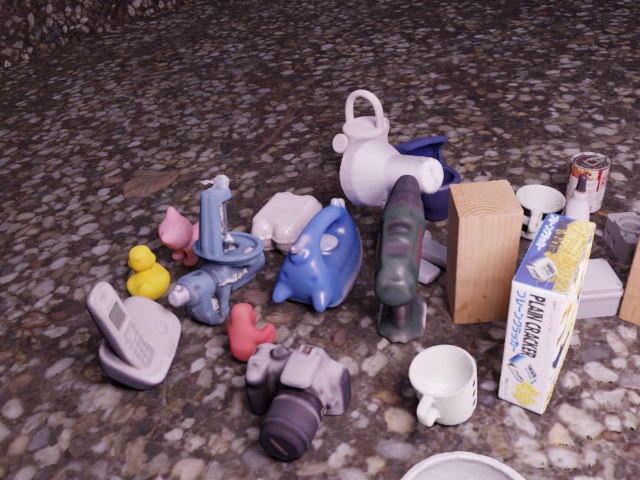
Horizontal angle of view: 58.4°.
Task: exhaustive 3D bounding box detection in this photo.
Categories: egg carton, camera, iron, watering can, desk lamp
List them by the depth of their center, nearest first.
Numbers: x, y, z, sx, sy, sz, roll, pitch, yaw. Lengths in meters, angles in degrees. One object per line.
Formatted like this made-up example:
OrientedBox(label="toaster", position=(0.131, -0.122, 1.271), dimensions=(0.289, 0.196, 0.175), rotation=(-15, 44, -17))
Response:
OrientedBox(label="camera", position=(-0.044, 0.209, 0.760), dimensions=(0.142, 0.101, 0.137), rotation=(8, 39, 20))
OrientedBox(label="iron", position=(0.009, 0.004, 0.998), dimensions=(0.118, 0.142, 0.259), rotation=(9, 39, 21))
OrientedBox(label="desk lamp", position=(0.141, -0.063, 1.006), dimensions=(0.118, 0.214, 0.202), rotation=(-34, 44, -32))
OrientedBox(label="egg carton", position=(-0.066, -0.036, 1.127), dimensions=(0.107, 0.069, 0.150), rotation=(10, 39, 23))
OrientedBox(label="watering can", position=(0.097, -0.232, 1.260), dimensions=(0.100, 0.194, 0.173), rotation=(6, 38, 18))

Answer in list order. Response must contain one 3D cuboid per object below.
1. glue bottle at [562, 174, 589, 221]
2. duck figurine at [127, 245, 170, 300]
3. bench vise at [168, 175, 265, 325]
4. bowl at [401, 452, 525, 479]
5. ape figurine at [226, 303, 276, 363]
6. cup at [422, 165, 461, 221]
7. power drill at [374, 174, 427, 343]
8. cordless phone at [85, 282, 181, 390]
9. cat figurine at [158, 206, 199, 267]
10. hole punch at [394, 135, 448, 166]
OrientedBox(label="glue bottle", position=(0.423, -0.034, 0.952), dimensions=(0.037, 0.173, 0.078), rotation=(0, 37, 10))
OrientedBox(label="duck figurine", position=(-0.317, 0.053, 1.032), dimensions=(0.077, 0.086, 0.104), rotation=(-12, 36, -7))
OrientedBox(label="bench vise", position=(-0.166, 0.019, 0.940), dimensions=(0.121, 0.220, 0.207), rotation=(2, 37, 13))
OrientedBox(label="bowl", position=(0.155, 0.316, 0.603), dimensions=(0.167, 0.075, 0.167), rotation=(-5, 36, 4))
OrientedBox(label="ape figurine", position=(-0.113, 0.136, 0.880), dimensions=(0.077, 0.092, 0.076), rotation=(17, 42, 29))
OrientedBox(label="cup", position=(0.216, -0.089, 1.130), dimensions=(0.117, 0.095, 0.092), rotation=(16, 42, 28))
OrientedBox(label="power drill", position=(0.124, 0.041, 0.871), dimensions=(0.075, 0.209, 0.229), rotation=(2, 37, 12))
OrientedBox(label="cordless phone", position=(-0.281, 0.118, 0.854), dimensions=(0.094, 0.185, 0.147), rotation=(-4, 36, 4))
OrientedBox(label="cat figurine", position=(-0.253, -0.016, 1.089), dimensions=(0.067, 0.118, 0.128), rotation=(24, 46, 35))
OrientedBox(label="hole punch", position=(0.222, -0.202, 1.286), dimensions=(0.109, 0.091, 0.101), rotation=(-16, 37, -11))
